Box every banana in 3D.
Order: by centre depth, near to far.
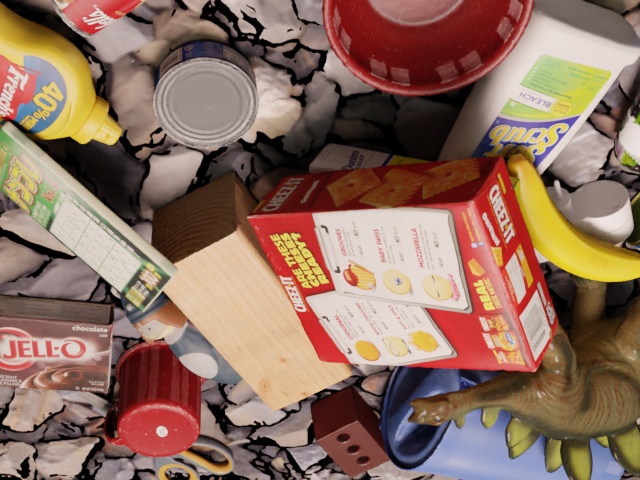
[{"bbox_3d":[0.218,-0.009,0.925,0.197,0.037,0.070,27,116,-26],"label":"banana"}]

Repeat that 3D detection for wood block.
[{"bbox_3d":[-0.060,0.051,0.977,0.090,0.091,0.206,-26,127,14],"label":"wood block"}]

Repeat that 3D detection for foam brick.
[{"bbox_3d":[0.033,0.204,1.136,0.053,0.051,0.078,-28,126,15],"label":"foam brick"}]

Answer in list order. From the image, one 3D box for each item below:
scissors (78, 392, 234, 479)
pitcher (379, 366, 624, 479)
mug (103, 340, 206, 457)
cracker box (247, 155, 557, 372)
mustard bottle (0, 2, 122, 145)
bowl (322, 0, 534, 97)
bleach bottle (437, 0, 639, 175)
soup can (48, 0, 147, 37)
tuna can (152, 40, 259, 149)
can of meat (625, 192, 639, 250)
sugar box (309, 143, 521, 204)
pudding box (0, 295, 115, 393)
[{"bbox_3d":[-0.188,0.222,1.150,0.201,0.016,0.096,25,122,-24],"label":"scissors"},{"bbox_3d":[0.189,0.196,1.110,0.242,0.149,0.145,19,109,-24],"label":"pitcher"},{"bbox_3d":[-0.169,0.166,1.064,0.117,0.081,0.093,-28,127,16],"label":"mug"},{"bbox_3d":[0.069,0.022,0.872,0.214,0.072,0.164,-2,125,38],"label":"cracker box"},{"bbox_3d":[-0.238,-0.130,0.832,0.191,0.058,0.096,32,127,-28],"label":"mustard bottle"},{"bbox_3d":[0.080,-0.192,0.818,0.162,0.055,0.162,-3,129,-4],"label":"bowl"},{"bbox_3d":[0.163,-0.086,0.911,0.102,0.068,0.251,13,129,-17],"label":"bleach bottle"},{"bbox_3d":[-0.146,-0.203,0.777,0.102,0.068,0.068,-28,126,15],"label":"soup can"},{"bbox_3d":[-0.093,-0.119,0.873,0.086,0.034,0.086,-3,129,-4],"label":"tuna can"},{"bbox_3d":[0.340,-0.023,0.984,0.083,0.057,0.102,24,122,-20],"label":"can of meat"},{"bbox_3d":[0.081,-0.023,0.912,0.176,0.048,0.093,16,135,25],"label":"sugar box"},{"bbox_3d":[-0.257,0.101,1.030,0.113,0.039,0.090,4,127,-10],"label":"pudding box"}]
